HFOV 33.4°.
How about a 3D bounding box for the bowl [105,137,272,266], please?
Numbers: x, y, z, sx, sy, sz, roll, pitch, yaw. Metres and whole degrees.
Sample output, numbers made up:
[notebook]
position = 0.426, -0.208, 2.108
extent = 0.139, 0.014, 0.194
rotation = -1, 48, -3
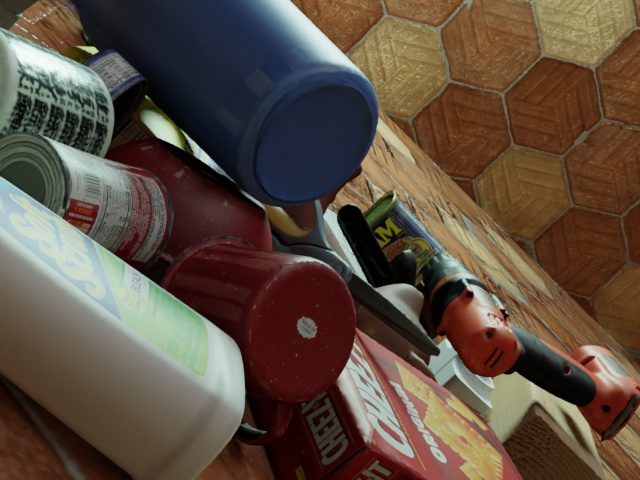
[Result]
[bowl]
position = -0.089, -0.022, 0.722
extent = 0.162, 0.055, 0.162
rotation = 33, 6, -4

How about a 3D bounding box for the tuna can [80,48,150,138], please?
[tuna can]
position = -0.156, -0.087, 0.717
extent = 0.034, 0.086, 0.086
rotation = 43, 12, -1

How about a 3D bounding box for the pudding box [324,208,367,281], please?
[pudding box]
position = -0.007, 0.001, 1.015
extent = 0.113, 0.039, 0.090
rotation = 35, 27, -52

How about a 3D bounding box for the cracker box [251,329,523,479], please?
[cracker box]
position = 0.054, 0.141, 0.712
extent = 0.213, 0.072, 0.164
rotation = 37, 14, -34

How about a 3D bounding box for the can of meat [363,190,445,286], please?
[can of meat]
position = 0.067, 0.014, 1.110
extent = 0.084, 0.102, 0.057
rotation = 46, 11, -11

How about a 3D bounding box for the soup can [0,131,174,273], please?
[soup can]
position = -0.137, -0.018, 0.595
extent = 0.068, 0.068, 0.102
rotation = 51, 13, 22

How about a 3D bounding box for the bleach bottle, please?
[bleach bottle]
position = -0.148, 0.011, 0.482
extent = 0.250, 0.068, 0.102
rotation = 40, 12, -18

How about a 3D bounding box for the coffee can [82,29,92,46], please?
[coffee can]
position = -0.149, -0.223, 1.051
extent = 0.102, 0.140, 0.103
rotation = 43, 12, -12

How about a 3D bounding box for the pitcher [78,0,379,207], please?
[pitcher]
position = -0.065, -0.122, 0.765
extent = 0.149, 0.145, 0.243
rotation = 22, 19, -48

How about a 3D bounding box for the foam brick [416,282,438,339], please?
[foam brick]
position = 0.104, 0.070, 1.166
extent = 0.078, 0.053, 0.051
rotation = 51, 13, 16

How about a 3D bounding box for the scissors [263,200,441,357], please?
[scissors]
position = -0.005, 0.031, 0.774
extent = 0.202, 0.096, 0.016
rotation = 56, 7, 27

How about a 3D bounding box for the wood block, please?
[wood block]
position = 0.191, 0.187, 0.979
extent = 0.090, 0.091, 0.206
rotation = 46, 12, 0

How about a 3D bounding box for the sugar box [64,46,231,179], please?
[sugar box]
position = -0.136, -0.078, 0.852
extent = 0.176, 0.048, 0.093
rotation = 44, 12, -3

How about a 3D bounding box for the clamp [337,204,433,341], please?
[clamp]
position = 0.071, 0.054, 0.970
extent = 0.171, 0.039, 0.120
rotation = 65, -7, -25

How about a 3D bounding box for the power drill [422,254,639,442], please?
[power drill]
position = 0.179, 0.091, 0.936
extent = 0.187, 0.057, 0.184
rotation = 27, 17, -17

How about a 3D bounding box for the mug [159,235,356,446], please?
[mug]
position = -0.035, 0.058, 0.603
extent = 0.093, 0.117, 0.082
rotation = 3, 3, -41
